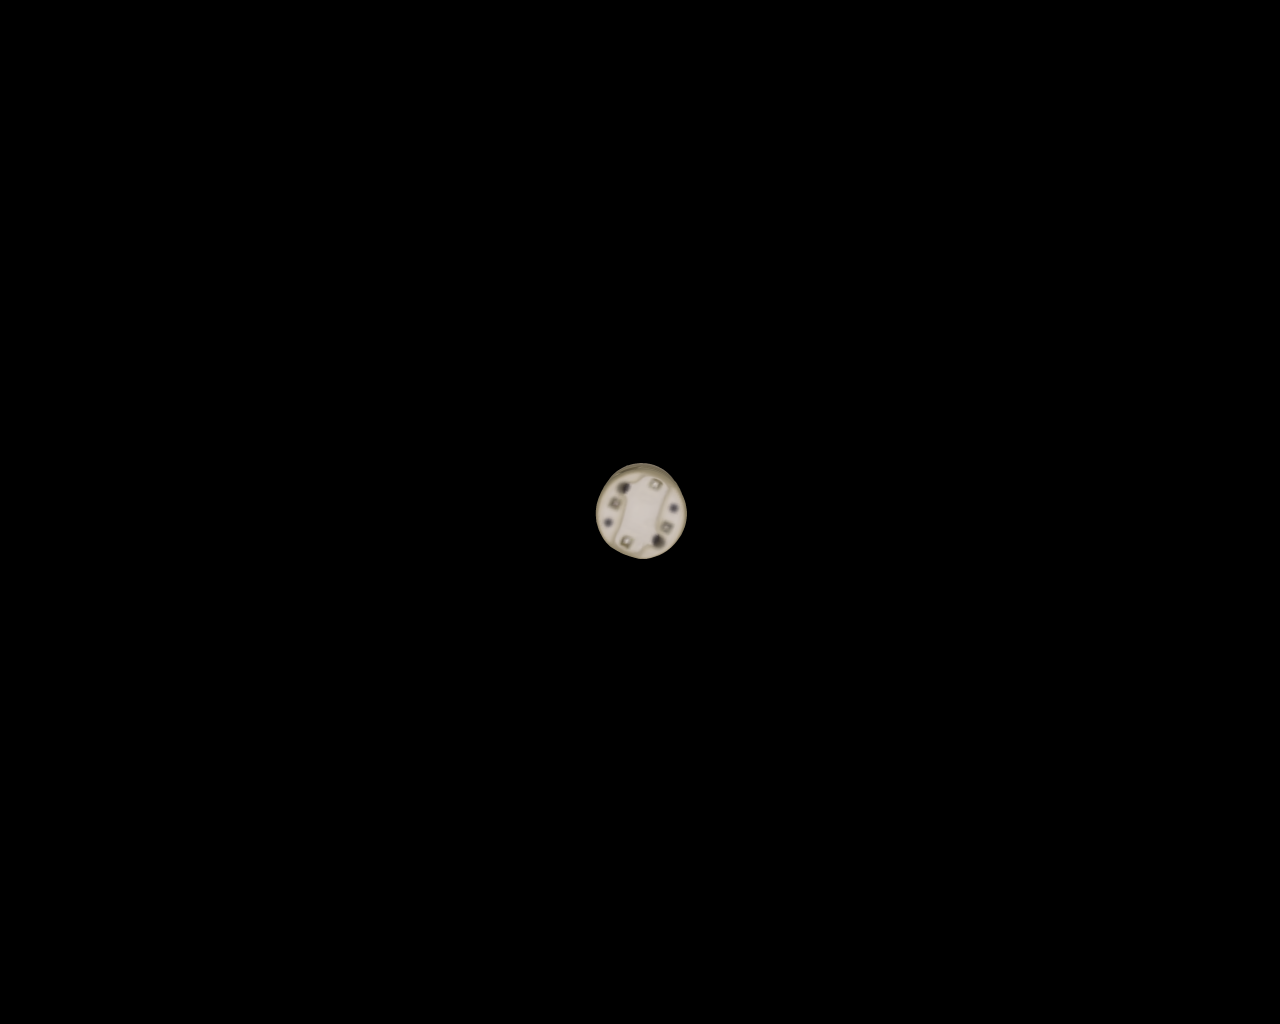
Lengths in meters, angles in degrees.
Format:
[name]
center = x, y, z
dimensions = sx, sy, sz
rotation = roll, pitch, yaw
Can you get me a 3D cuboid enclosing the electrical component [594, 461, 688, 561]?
[electrical component]
center = 0.001, -0.003, 0.650
dimensions = 0.055, 0.055, 0.047
rotation = 0, 12, 0
